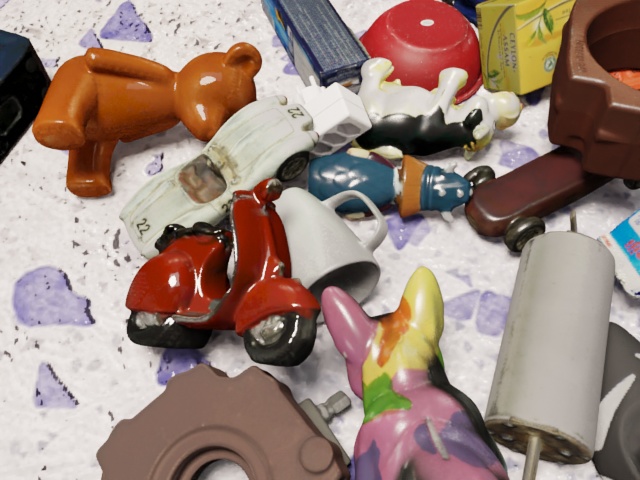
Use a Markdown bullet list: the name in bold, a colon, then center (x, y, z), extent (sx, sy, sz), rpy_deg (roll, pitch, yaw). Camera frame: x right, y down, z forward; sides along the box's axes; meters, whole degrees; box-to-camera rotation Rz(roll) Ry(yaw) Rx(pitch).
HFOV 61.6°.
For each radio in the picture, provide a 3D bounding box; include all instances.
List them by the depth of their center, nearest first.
- **radio**: center (-0.388, -0.122, 0.545), extent (0.131, 0.073, 0.229), rpy_deg (15, 61, 7)

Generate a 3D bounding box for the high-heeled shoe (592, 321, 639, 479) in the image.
- **high-heeled shoe**: center (0.257, 0.151, 0.345), extent (0.086, 0.145, 0.249), rpy_deg (-8, 61, -6)

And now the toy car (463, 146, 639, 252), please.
- **toy car**: center (0.233, -0.058, 0.524), extent (0.202, 0.053, 0.089), rpy_deg (-26, 52, -10)

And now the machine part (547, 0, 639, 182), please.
- **machine part**: center (0.320, -0.140, 0.487), extent (0.201, 0.087, 0.201), rpy_deg (11, 55, 15)

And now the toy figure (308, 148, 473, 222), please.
- **toy figure**: center (0.065, -0.054, 0.515), extent (0.155, 0.064, 0.058), rpy_deg (4, 45, 2)

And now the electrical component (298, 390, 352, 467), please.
- **electrical component**: center (-0.007, 0.158, 0.407), extent (0.094, 0.021, 0.063), rpy_deg (-32, 65, -15)

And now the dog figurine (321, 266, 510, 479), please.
- **dog figurine**: center (0.066, 0.123, 0.348), extent (0.108, 0.191, 0.219), rpy_deg (-14, 75, -2)

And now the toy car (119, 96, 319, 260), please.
- **toy car**: center (-0.092, -0.058, 0.497), extent (0.202, 0.056, 0.074), rpy_deg (-38, 66, 0)

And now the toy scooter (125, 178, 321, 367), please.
- **toy scooter**: center (-0.077, 0.021, 0.417), extent (0.184, 0.075, 0.135), rpy_deg (-1, 81, 33)

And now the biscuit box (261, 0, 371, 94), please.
- **biscuit box**: center (-0.012, -0.245, 0.631), extent (0.063, 0.059, 0.203), rpy_deg (-20, 62, -11)

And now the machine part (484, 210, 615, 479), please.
- **machine part**: center (0.185, 0.081, 0.427), extent (0.079, 0.079, 0.243), rpy_deg (18, 59, 10)

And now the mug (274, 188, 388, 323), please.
- **mug**: center (-0.001, -0.001, 0.463), extent (0.109, 0.080, 0.107), rpy_deg (-47, 56, 18)

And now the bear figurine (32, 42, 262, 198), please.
- **bear figurine**: center (-0.151, -0.120, 0.524), extent (0.196, 0.120, 0.132), rpy_deg (1, 62, -6)

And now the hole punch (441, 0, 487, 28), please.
- **hole punch**: center (0.240, -0.317, 0.664), extent (0.142, 0.092, 0.116), rpy_deg (38, 69, 15)

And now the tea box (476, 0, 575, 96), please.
- **tea box**: center (0.265, -0.236, 0.598), extent (0.170, 0.098, 0.068), rpy_deg (-25, 29, -14)

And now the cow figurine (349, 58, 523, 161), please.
- **cow figurine**: center (0.117, -0.121, 0.551), extent (0.167, 0.068, 0.098), rpy_deg (12, 74, 10)

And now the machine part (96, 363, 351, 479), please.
- **machine part**: center (-0.069, 0.173, 0.364), extent (0.179, 0.056, 0.179), rpy_deg (-4, 65, 8)
